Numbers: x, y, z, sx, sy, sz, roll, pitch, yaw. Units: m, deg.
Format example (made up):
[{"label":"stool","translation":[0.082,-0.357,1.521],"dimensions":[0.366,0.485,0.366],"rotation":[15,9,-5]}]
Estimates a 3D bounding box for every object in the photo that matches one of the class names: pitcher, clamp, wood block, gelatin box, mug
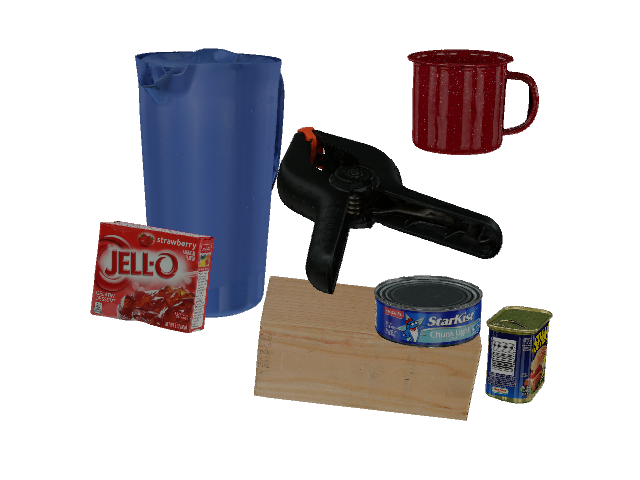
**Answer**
[{"label":"pitcher","translation":[-0.099,-0.059,1.009],"dimensions":[0.149,0.243,0.145],"rotation":[-1,15,-12]},{"label":"clamp","translation":[0.015,-0.021,0.653],"dimensions":[0.120,0.039,0.172],"rotation":[-11,30,-31]},{"label":"wood block","translation":[0.044,0.105,1.043],"dimensions":[0.206,0.090,0.090],"rotation":[7,27,0]},{"label":"gelatin box","translation":[-0.130,0.027,0.817],"dimensions":[0.089,0.073,0.030],"rotation":[9,5,19]},{"label":"mug","translation":[0.135,-0.123,0.950],"dimensions":[0.117,0.081,0.093],"rotation":[4,18,12]}]

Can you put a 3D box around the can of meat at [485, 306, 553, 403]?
[{"label":"can of meat","translation":[0.218,0.125,1.182],"dimensions":[0.058,0.084,0.102],"rotation":[7,12,24]}]

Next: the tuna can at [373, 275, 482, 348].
[{"label":"tuna can","translation":[0.085,0.056,0.847],"dimensions":[0.086,0.034,0.086],"rotation":[0,15,0]}]
